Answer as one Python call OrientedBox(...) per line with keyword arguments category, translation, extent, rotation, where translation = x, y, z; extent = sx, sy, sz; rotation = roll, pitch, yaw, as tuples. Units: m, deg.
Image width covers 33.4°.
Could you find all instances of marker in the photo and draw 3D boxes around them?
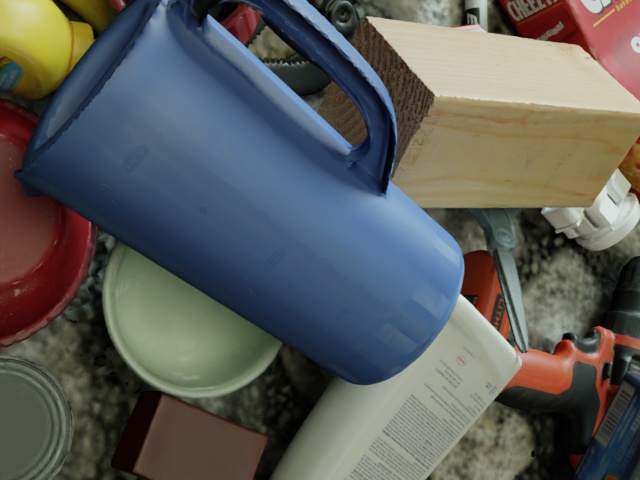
OrientedBox(category="marker", translation=(0.122, -0.160, 0.827), extent=(0.020, 0.020, 0.121), rotation=(4, 82, -26))

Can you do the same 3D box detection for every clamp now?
OrientedBox(category="clamp", translation=(0.015, -0.153, 0.753), extent=(0.209, 0.036, 0.164), rotation=(-35, 119, -18))

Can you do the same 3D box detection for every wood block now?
OrientedBox(category="wood block", translation=(0.112, -0.082, 0.727), extent=(0.205, 0.090, 0.091), rotation=(-1, 42, -37))

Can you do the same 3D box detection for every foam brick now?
OrientedBox(category="foam brick", translation=(-0.082, 0.133, 0.670), extent=(0.078, 0.051, 0.053), rotation=(28, 73, -21))

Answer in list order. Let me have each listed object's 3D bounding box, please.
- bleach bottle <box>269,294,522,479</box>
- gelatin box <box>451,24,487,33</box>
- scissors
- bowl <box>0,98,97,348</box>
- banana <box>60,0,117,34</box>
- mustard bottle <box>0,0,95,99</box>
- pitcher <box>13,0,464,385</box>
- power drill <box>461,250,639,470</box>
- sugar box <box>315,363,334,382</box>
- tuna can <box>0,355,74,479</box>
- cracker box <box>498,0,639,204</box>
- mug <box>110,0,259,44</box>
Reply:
OrientedBox(category="bleach bottle", translation=(0.018, 0.143, 0.686), extent=(0.251, 0.068, 0.102), rotation=(-50, 127, -5))
OrientedBox(category="gelatin box", translation=(0.078, -0.113, 0.769), extent=(0.089, 0.073, 0.030), rotation=(-14, 48, -28))
OrientedBox(category="scissors", translation=(0.111, -0.011, 0.755), extent=(0.096, 0.016, 0.201), rotation=(26, 41, -7))
OrientedBox(category="bowl", translation=(-0.203, -0.014, 0.626), extent=(0.161, 0.055, 0.162), rotation=(3, 83, -26))
OrientedBox(category="banana", translation=(-0.196, -0.169, 0.657), extent=(0.197, 0.037, 0.069), rotation=(19, 75, -24))
OrientedBox(category="mustard bottle", translation=(-0.209, -0.118, 0.611), extent=(0.191, 0.096, 0.058), rotation=(7, 79, -26))
OrientedBox(category="pitcher", translation=(-0.029, -0.029, 0.591), extent=(0.242, 0.149, 0.145), rotation=(37, 73, -22))
OrientedBox(category="power drill", translation=(0.182, 0.074, 0.807), extent=(0.187, 0.057, 0.184), rotation=(23, 75, -23))
OrientedBox(category="sugar box", translation=(-0.005, 0.001, 0.729), extent=(0.093, 0.048, 0.176), rotation=(-41, 104, -25))
OrientedBox(category="tuna can", translation=(-0.191, 0.111, 0.628), extent=(0.086, 0.034, 0.086), rotation=(3, 82, -26))
OrientedBox(category="cracker box", translation=(0.263, -0.156, 0.866), extent=(0.164, 0.072, 0.213), rotation=(-38, 101, -29))
OrientedBox(category="mug", translation=(-0.086, -0.166, 0.661), extent=(0.093, 0.081, 0.117), rotation=(-34, 85, -2))
